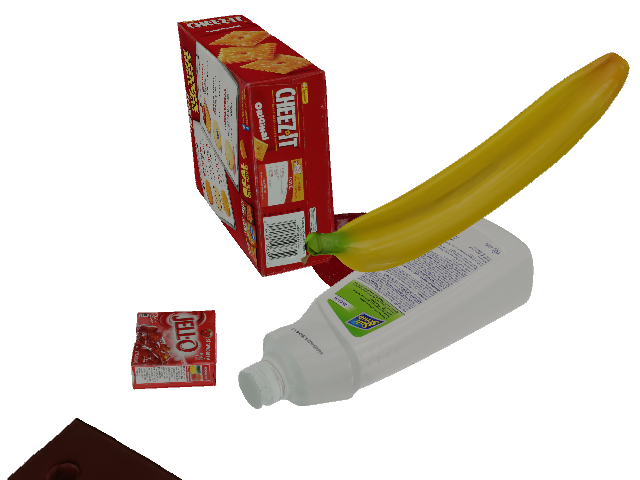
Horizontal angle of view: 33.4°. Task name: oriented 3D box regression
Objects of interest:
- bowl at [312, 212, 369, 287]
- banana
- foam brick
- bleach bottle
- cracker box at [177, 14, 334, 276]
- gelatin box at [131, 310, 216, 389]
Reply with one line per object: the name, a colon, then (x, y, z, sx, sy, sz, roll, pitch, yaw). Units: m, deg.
bowl: (0.055, 0.020, 1.092, 0.162, 0.055, 0.162, 1, 18, -1)
banana: (0.085, -0.033, 0.591, 0.198, 0.037, 0.069, -33, -12, 0)
foam brick: (-0.088, 0.123, 0.446, 0.078, 0.051, 0.052, 22, 45, 28)
bleach bottle: (0.043, 0.056, 0.810, 0.250, 0.068, 0.103, -25, 36, -31)
cracker box: (-0.057, -0.090, 0.912, 0.072, 0.164, 0.214, -12, 27, -17)
gelatin box: (-0.130, 0.096, 0.959, 0.073, 0.030, 0.089, -1, 28, -4)
